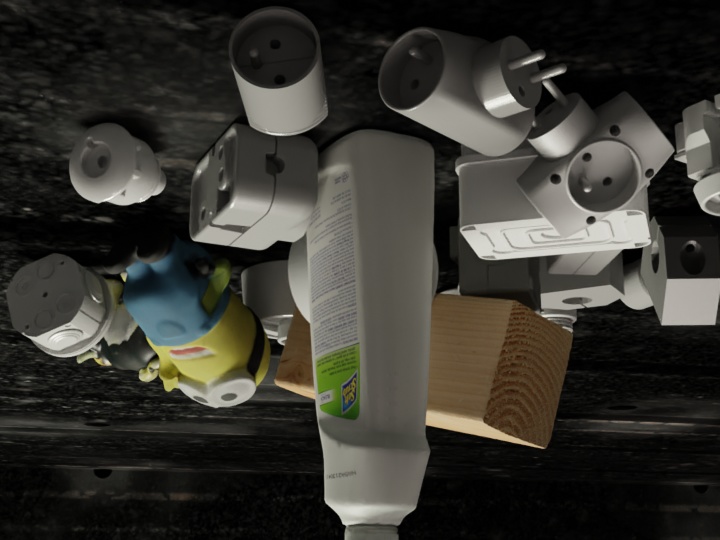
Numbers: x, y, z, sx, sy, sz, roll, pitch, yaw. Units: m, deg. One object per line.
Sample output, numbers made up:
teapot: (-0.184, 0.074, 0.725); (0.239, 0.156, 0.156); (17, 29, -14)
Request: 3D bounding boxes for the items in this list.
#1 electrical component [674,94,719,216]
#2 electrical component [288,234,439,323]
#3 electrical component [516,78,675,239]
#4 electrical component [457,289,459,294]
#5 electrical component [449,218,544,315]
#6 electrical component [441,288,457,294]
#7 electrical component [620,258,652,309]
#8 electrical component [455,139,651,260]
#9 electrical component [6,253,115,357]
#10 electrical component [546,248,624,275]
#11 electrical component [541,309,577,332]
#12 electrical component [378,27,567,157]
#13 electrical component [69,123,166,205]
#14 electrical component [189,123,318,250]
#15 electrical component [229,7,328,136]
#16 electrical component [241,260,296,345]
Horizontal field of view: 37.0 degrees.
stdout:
electrical component: (0.218, -0.065, 0.609); (0.058, 0.057, 0.078); (11, 160, -33)
electrical component: (0.000, 0.000, 0.770); (0.099, 0.099, 0.064); (16, 164, -43)
electrical component: (0.118, -0.070, 0.592); (0.077, 0.044, 0.079); (-40, 108, 13)
electrical component: (0.117, 0.026, 0.946); (0.055, 0.045, 0.045); (3, 164, -11)
electrical component: (0.106, -0.001, 0.823); (0.061, 0.061, 0.096); (-4, 163, 15)
electrical component: (0.106, 0.047, 1.007); (0.080, 0.051, 0.080); (0, 164, 0)
electrical component: (0.245, 0.006, 0.882); (0.040, 0.040, 0.078); (7, 162, -23)
electrical component: (0.121, -0.048, 0.670); (0.113, 0.057, 0.078); (-5, 163, 17)
electrical component: (-0.252, 0.029, 0.904); (0.080, 0.080, 0.051); (-4, 158, 14)
electrical component: (0.138, -0.031, 0.745); (0.076, 0.047, 0.083); (2, 164, -4)
electrical component: (0.176, 0.045, 0.978); (0.043, 0.062, 0.043); (0, 164, 0)
electrical component: (0.064, -0.093, 0.537); (0.079, 0.044, 0.077); (-14, 159, 40)
electrical component: (-0.143, -0.060, 0.659); (0.048, 0.048, 0.062); (-7, 169, 22)
electrical component: (-0.065, -0.049, 0.674); (0.059, 0.053, 0.095); (8, 162, -24)
electrical component: (-0.039, -0.093, 0.542); (0.043, 0.043, 0.081); (0, 164, 1)
electrical component: (-0.052, 0.035, 0.951); (0.108, 0.060, 0.108); (0, 164, 0)
